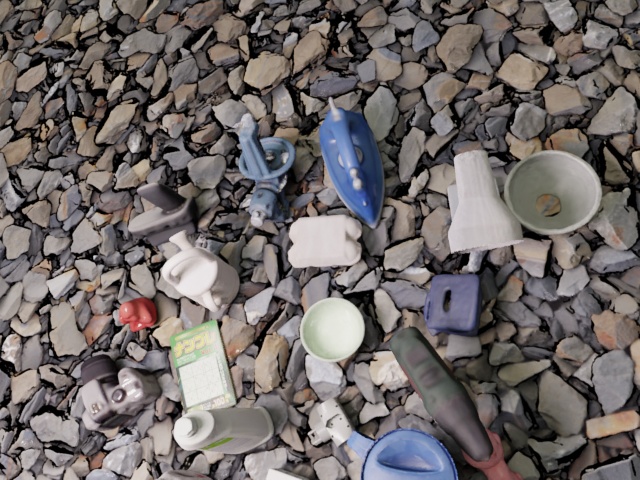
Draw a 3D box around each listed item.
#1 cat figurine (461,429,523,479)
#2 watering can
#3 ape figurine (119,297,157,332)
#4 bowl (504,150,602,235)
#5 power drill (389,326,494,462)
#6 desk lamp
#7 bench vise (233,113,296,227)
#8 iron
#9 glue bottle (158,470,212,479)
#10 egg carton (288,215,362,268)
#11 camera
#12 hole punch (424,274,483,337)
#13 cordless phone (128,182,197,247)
[{"bbox_3d":[0.272,0.354,0.916,0.067,0.118,0.127,-32,65,2],"label":"cat figurine"},{"bbox_3d":[-0.244,0.061,1.124,0.172,0.194,0.101,36,82,24],"label":"watering can"},{"bbox_3d":[-0.382,0.151,1.183,0.077,0.092,0.076,21,77,21],"label":"ape figurine"},{"bbox_3d":[0.426,-0.077,1.061,0.167,0.075,0.167,-5,69,13],"label":"bowl"},{"bbox_3d":[0.200,0.251,0.924,0.075,0.209,0.229,-35,65,0],"label":"power drill"},{"bbox_3d":[0.279,-0.053,1.015,0.117,0.214,0.203,-10,68,11],"label":"desk lamp"},{"bbox_3d":[-0.106,-0.141,1.148,0.121,0.220,0.207,-15,67,9],"label":"bench vise"},{"bbox_3d":[0.065,-0.159,1.153,0.118,0.142,0.258,-19,66,8],"label":"iron"},{"bbox_3d":[-0.255,0.428,1.000,0.078,0.173,0.037,5,71,17],"label":"glue bottle"},{"bbox_3d":[0.011,0.004,1.145,0.150,0.069,0.107,-5,69,14],"label":"egg carton"},{"bbox_3d":[-0.416,0.288,1.136,0.143,0.101,0.136,-34,65,1],"label":"camera"},{"bbox_3d":[0.238,0.117,1.029,0.101,0.091,0.109,5,71,17],"label":"hole punch"},{"bbox_3d":[-0.353,-0.068,1.207,0.147,0.185,0.094,-22,66,6],"label":"cordless phone"}]
